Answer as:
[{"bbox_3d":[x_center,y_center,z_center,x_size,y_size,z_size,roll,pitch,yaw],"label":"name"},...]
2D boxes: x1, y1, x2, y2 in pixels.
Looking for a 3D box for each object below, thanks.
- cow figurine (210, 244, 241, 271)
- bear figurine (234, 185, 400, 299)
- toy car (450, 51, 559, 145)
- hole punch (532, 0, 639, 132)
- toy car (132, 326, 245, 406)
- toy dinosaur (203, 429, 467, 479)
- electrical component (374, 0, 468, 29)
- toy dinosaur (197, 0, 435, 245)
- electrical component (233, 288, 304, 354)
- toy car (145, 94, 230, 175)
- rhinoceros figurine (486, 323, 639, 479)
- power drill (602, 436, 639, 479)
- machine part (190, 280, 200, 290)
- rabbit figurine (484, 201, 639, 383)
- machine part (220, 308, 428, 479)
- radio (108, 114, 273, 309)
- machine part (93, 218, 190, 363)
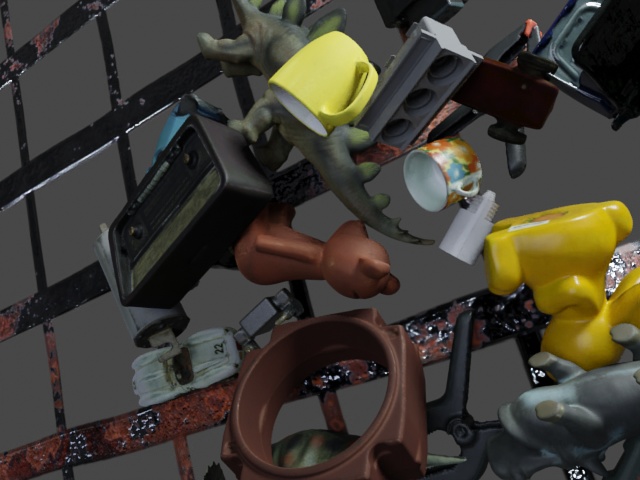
[{"bbox_3d":[-0.162,0.005,0.740,0.168,0.098,0.068,8,93,28],"label":"cow figurine"},{"bbox_3d":[-0.002,0.002,0.645,0.196,0.120,0.132,-1,72,22],"label":"bear figurine"},{"bbox_3d":[0.164,-0.169,0.574,0.202,0.053,0.089,38,119,42],"label":"toy car"},{"bbox_3d":[0.289,-0.193,0.535,0.142,0.115,0.092,-56,22,3],"label":"hole punch"},{"bbox_3d":[-0.191,0.178,0.754,0.202,0.056,0.073,-24,73,23],"label":"toy car"},{"bbox_3d":[-0.036,0.296,0.624,0.405,0.131,0.192,-37,46,5],"label":"toy dinosaur"},{"bbox_3d":[0.117,-0.314,0.629,0.115,0.058,0.134,-30,80,51],"label":"electrical component"},{"bbox_3d":[-0.018,-0.177,0.688,0.199,0.105,0.471,-28,82,17],"label":"toy dinosaur"},{"bbox_3d":[-0.067,0.106,0.686,0.102,0.078,0.045,-42,74,6],"label":"electrical component"},{"bbox_3d":[-0.195,-0.121,0.775,0.103,0.109,0.161,-10,69,44],"label":"toy car"},{"bbox_3d":[0.232,0.155,0.479,0.190,0.073,0.112,-35,113,22],"label":"rhinoceros figurine"},{"bbox_3d":[0.333,0.285,0.456,0.208,0.086,0.232,16,88,36],"label":"power drill"},{"bbox_3d":[-0.238,0.073,0.806,0.139,0.039,0.084,-27,63,24],"label":"machine part"},{"bbox_3d":[0.251,0.054,0.523,0.162,0.122,0.173,-11,92,17],"label":"rabbit figurine"},{"bbox_3d":[0.006,0.176,0.569,0.201,0.087,0.201,-13,41,21],"label":"machine part"},{"bbox_3d":[-0.166,-0.030,0.647,0.229,0.073,0.131,-44,55,25],"label":"radio"},{"bbox_3d":[-0.250,0.061,0.749,0.079,0.079,0.243,-44,62,16],"label":"machine part"}]
